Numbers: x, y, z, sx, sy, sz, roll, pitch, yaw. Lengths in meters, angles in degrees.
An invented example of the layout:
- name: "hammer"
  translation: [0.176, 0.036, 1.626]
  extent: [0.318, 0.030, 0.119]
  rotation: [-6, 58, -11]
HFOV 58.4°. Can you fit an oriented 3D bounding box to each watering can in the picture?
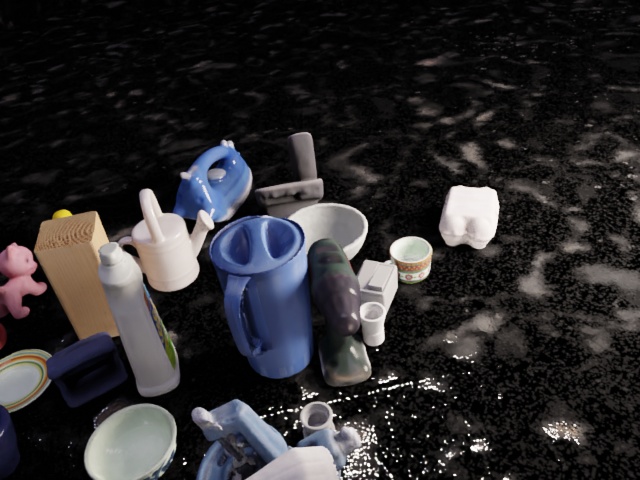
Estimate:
- name: "watering can"
  translation: [-0.288, -0.011, 1.063]
  extent: [0.173, 0.194, 0.100]
  rotation: [-27, 41, -23]

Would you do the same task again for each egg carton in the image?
- name: "egg carton"
  translation: [0.292, -0.047, 1.117]
  extent: [0.107, 0.069, 0.150]
  rotation: [5, 39, 16]

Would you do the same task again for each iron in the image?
- name: "iron"
  translation: [-0.230, -0.146, 1.272]
  extent: [0.118, 0.142, 0.258]
  rotation: [9, 40, 20]

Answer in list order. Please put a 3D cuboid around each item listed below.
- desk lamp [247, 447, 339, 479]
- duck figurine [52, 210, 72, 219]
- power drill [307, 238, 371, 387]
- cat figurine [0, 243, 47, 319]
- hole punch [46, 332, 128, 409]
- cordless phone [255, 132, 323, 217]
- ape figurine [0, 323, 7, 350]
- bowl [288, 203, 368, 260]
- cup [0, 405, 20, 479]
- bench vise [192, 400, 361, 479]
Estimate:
- name: "desk lamp"
  translation: [-0.071, 0.316, 0.589]
  extent: [0.203, 0.214, 0.117]
  rotation: [-13, 38, -7]
- name: "duck figurine"
  translation: [-0.531, -0.020, 1.205]
  extent: [0.078, 0.086, 0.104]
  rotation: [-21, 40, -17]
- name: "power drill"
  translation: [0.028, 0.113, 0.840]
  extent: [0.075, 0.209, 0.229]
  rotation: [-11, 38, -4]
- name: "cat figurine"
  translation: [-0.575, 0.066, 1.075]
  extent: [0.067, 0.118, 0.128]
  rotation: [-2, 38, 7]
- name: "hole punch"
  translation: [-0.375, 0.191, 0.902]
  extent: [0.109, 0.091, 0.100]
  rotation: [-27, 42, -24]
- name: "cordless phone"
  translation: [-0.070, -0.138, 1.200]
  extent: [0.147, 0.185, 0.094]
  rotation: [-12, 38, -6]
- name: "ape figurine"
  translation: [-0.583, 0.157, 0.980]
  extent: [0.077, 0.092, 0.076]
  rotation: [9, 40, 20]
- name: "bowl"
  translation: [0.010, 0.004, 1.093]
  extent: [0.167, 0.075, 0.167]
  rotation: [-4, 38, 4]
- name: "cup"
  translation: [-0.470, 0.288, 0.789]
  extent: [0.117, 0.095, 0.091]
  rotation: [0, 38, 10]
- name: "bench vise"
  translation: [-0.063, 0.243, 0.677]
  extent: [0.208, 0.220, 0.121]
  rotation: [-27, 41, -23]
